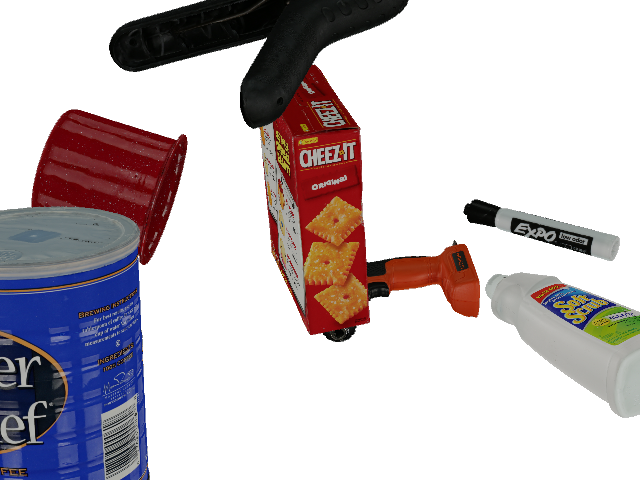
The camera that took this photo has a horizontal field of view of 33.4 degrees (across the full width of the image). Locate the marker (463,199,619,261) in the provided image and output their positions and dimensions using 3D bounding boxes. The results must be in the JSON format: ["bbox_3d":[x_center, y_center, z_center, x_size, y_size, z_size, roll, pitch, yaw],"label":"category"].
[{"bbox_3d":[0.164,-0.009,0.804,0.121,0.020,0.020,17,9,30],"label":"marker"}]

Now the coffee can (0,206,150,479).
[{"bbox_3d":[-0.141,0.063,0.542,0.103,0.140,0.103,0,17,0],"label":"coffee can"}]

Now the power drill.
[{"bbox_3d":[0.085,0.056,1.226,0.187,0.057,0.184,-1,28,-1],"label":"power drill"}]

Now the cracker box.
[{"bbox_3d":[-0.007,-0.043,1.043,0.072,0.214,0.164,-10,32,-11],"label":"cracker box"}]

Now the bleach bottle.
[{"bbox_3d":[0.242,0.085,1.046,0.102,0.068,0.251,-15,23,-25],"label":"bleach bottle"}]

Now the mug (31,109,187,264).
[{"bbox_3d":[-0.142,-0.043,0.733,0.081,0.093,0.117,18,20,-1],"label":"mug"}]

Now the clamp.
[{"bbox_3d":[-0.008,-0.111,0.532,0.171,0.039,0.120,-31,47,-19],"label":"clamp"}]
